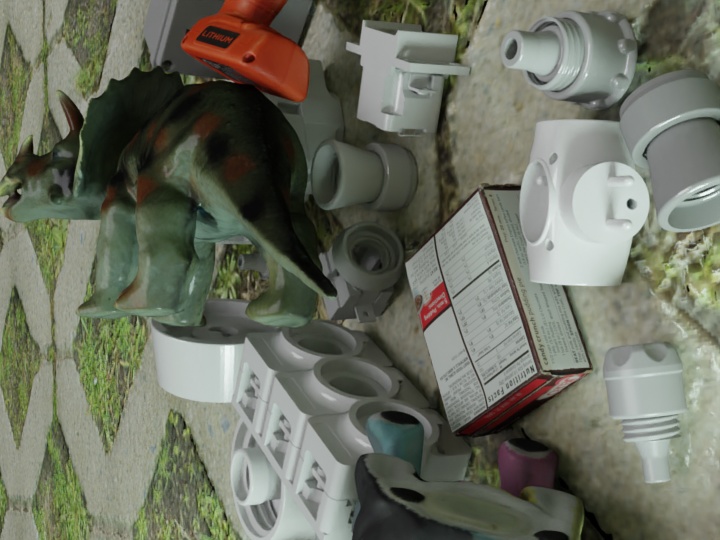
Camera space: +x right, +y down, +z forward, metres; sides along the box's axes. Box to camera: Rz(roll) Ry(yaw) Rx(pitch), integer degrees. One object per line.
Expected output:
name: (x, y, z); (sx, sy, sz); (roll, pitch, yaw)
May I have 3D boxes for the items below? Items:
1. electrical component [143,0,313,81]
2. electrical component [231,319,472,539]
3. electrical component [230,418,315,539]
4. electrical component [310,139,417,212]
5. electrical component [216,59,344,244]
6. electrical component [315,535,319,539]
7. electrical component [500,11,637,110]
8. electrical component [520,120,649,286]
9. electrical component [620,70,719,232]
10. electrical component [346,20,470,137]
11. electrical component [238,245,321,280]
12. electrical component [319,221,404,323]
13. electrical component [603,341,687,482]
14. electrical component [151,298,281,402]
electrical component: (-0.098, -0.202, 0.813); (0.108, 0.109, 0.056); (-65, 35, 37)
electrical component: (-0.009, 0.093, 0.671); (0.150, 0.089, 0.061); (45, 128, 52)
electrical component: (-0.060, 0.150, 0.790); (0.108, 0.060, 0.108); (-2, 88, 61)
electrical component: (0.002, -0.060, 0.687); (0.045, 0.055, 0.045); (-1, 89, 61)
electrical component: (-0.074, -0.087, 0.817); (0.150, 0.062, 0.089); (-37, 58, 55)
electrical component: (0.009, 0.193, 0.661); (0.054, 0.059, 0.095); (-137, 45, -55)
electrical component: (0.097, -0.102, 0.513); (0.048, 0.062, 0.048); (-1, 89, 61)
electrical component: (0.108, -0.031, 0.499); (0.079, 0.044, 0.077); (-164, 75, -79)
electrical component: (0.139, -0.050, 0.456); (0.045, 0.045, 0.055); (-49, 48, 49)
electrical component: (0.027, -0.117, 0.660); (0.081, 0.042, 0.063); (35, 123, 56)
electrical component: (-0.060, -0.006, 0.790); (0.035, 0.061, 0.035); (-1, 88, 61)
electrical component: (0.000, 0.000, 0.702); (0.055, 0.048, 0.066); (123, 137, -55)
electrical component: (0.129, 0.064, 0.482); (0.035, 0.035, 0.061); (-17, 78, 60)
electrical component: (-0.107, 0.067, 0.833); (0.108, 0.108, 0.060); (30, 121, 57)
